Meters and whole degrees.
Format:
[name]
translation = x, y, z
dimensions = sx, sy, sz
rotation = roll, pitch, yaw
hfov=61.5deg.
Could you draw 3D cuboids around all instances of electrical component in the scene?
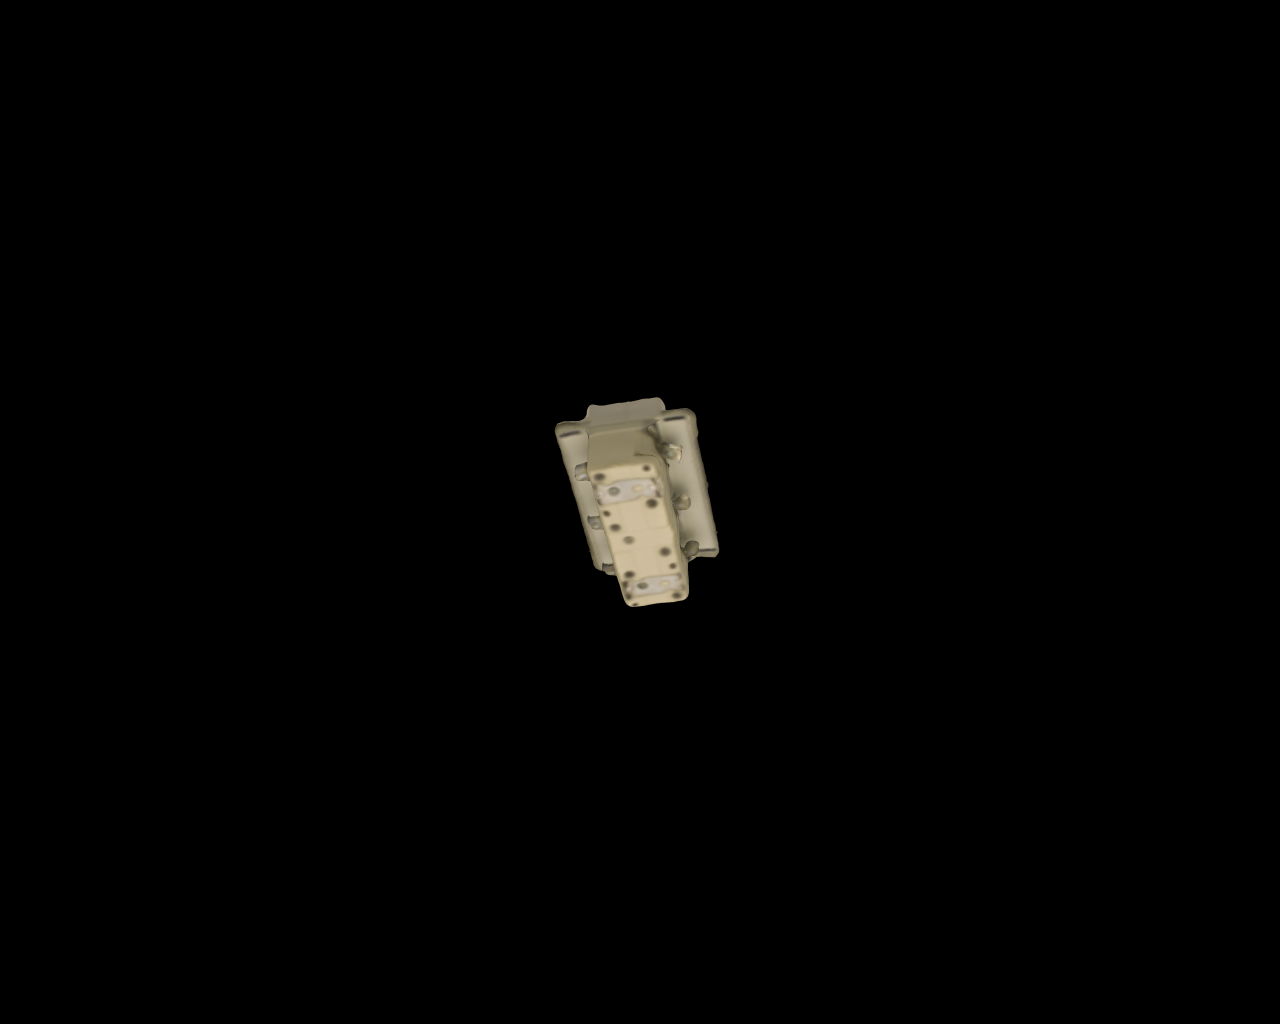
[electrical component]
translation = 0.001, -0.003, 0.650
dimensions = 0.079, 0.121, 0.063
rotation = -7, 43, 7
